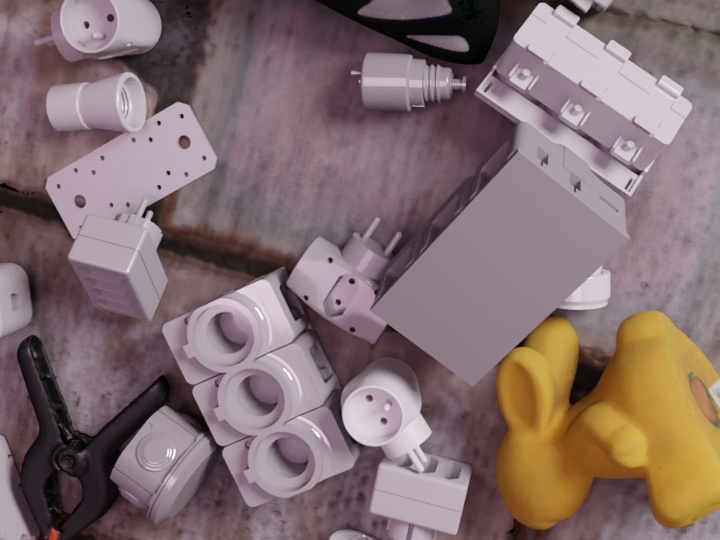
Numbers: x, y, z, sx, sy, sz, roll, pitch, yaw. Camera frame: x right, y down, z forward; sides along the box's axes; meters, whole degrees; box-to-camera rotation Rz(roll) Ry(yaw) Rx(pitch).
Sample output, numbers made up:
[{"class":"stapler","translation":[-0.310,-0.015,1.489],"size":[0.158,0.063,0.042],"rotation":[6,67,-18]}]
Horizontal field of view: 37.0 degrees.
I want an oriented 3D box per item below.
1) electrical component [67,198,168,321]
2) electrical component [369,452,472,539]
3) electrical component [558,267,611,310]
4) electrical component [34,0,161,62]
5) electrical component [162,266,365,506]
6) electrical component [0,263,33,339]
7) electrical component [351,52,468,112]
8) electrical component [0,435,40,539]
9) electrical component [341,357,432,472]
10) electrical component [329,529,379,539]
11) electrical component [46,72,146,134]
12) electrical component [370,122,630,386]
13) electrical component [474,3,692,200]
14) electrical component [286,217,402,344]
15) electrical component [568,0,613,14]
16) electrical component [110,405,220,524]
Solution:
[{"class":"electrical component","translation":[-0.170,-0.017,0.792],"size":[0.047,0.083,0.075],"rotation":[14,64,8]},{"class":"electrical component","translation":[0.041,0.178,0.793],"size":[0.066,0.047,0.076],"rotation":[13,102,8]},{"class":"electrical component","translation":[0.150,-0.004,0.741],"size":[0.045,0.045,0.055],"rotation":[0,100,11]},{"class":"electrical component","translation":[-0.191,-0.170,0.762],"size":[0.079,0.077,0.043],"rotation":[-12,98,13]},{"class":"electrical component","translation":[-0.069,0.086,0.791],"size":[0.089,0.062,0.150],"rotation":[-24,95,14]},{"class":"electrical component","translation":[-0.306,0.025,0.827],"size":[0.095,0.059,0.053],"rotation":[-2,99,11]},{"class":"electrical component","translation":[0.035,-0.129,0.744],"size":[0.078,0.040,0.040],"rotation":[4,101,11]},{"class":"electrical component","translation":[-0.306,0.187,0.861],"size":[0.056,0.050,0.089],"rotation":[-17,96,13]},{"class":"electrical component","translation":[0.025,0.108,0.769],"size":[0.043,0.077,0.079],"rotation":[-31,93,14]},{"class":"electrical component","translation":[-0.006,0.231,0.809],"size":[0.055,0.055,0.047],"rotation":[24,108,6]},{"class":"electrical component","translation":[-0.196,-0.121,0.791],"size":[0.065,0.044,0.044],"rotation":[-1,100,16]},{"class":"electrical component","translation":[0.090,-0.011,0.701],"size":[0.089,0.061,0.150],"rotation":[37,120,-9]},{"class":"electrical component","translation":[0.149,-0.115,0.706],"size":[0.121,0.063,0.078],"rotation":[35,64,3]},{"class":"electrical component","translation":[0.000,0.000,0.772],"size":[0.077,0.043,0.079],"rotation":[34,104,4]},{"class":"electrical component","translation":[0.144,-0.205,0.698],"size":[0.096,0.062,0.061],"rotation":[34,104,4]},{"class":"electrical component","translation":[-0.145,0.146,0.808],"size":[0.051,0.080,0.080],"rotation":[34,104,9]}]
